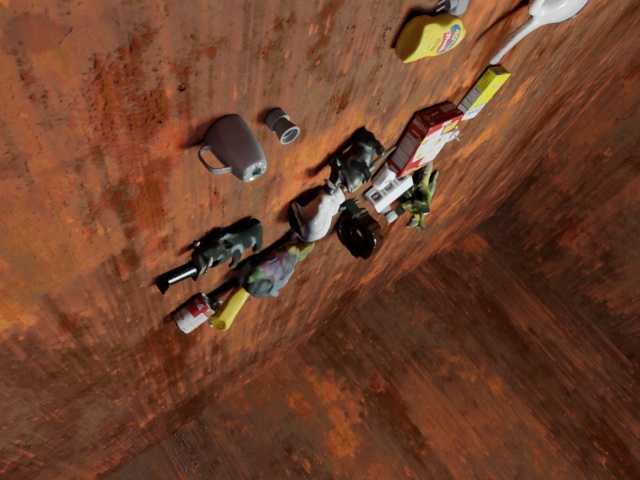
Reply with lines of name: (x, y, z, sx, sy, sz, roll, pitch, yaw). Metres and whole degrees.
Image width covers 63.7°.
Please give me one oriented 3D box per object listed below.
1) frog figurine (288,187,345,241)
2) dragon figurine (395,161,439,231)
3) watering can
frog figurine: (0.004, -0.071, 1.403, 0.160, 0.125, 0.134, -20, 137, -18)
dragon figurine: (0.388, -0.192, 1.930, 0.247, 0.123, 0.401, -49, 158, -51)
watering can: (0.563, -0.579, 1.271, 0.226, 0.105, 0.341, -17, 152, -51)
